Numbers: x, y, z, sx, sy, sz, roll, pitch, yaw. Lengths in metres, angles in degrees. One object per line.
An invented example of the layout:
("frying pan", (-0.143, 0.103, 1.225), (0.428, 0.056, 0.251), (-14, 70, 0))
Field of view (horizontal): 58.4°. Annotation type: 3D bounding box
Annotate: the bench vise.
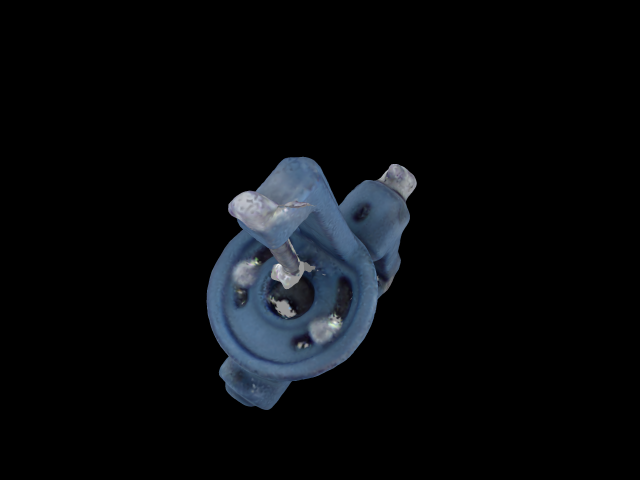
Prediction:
("bench vise", (-0.007, -0.002, 0.402), (0.121, 0.220, 0.207), (17, 58, 12))
